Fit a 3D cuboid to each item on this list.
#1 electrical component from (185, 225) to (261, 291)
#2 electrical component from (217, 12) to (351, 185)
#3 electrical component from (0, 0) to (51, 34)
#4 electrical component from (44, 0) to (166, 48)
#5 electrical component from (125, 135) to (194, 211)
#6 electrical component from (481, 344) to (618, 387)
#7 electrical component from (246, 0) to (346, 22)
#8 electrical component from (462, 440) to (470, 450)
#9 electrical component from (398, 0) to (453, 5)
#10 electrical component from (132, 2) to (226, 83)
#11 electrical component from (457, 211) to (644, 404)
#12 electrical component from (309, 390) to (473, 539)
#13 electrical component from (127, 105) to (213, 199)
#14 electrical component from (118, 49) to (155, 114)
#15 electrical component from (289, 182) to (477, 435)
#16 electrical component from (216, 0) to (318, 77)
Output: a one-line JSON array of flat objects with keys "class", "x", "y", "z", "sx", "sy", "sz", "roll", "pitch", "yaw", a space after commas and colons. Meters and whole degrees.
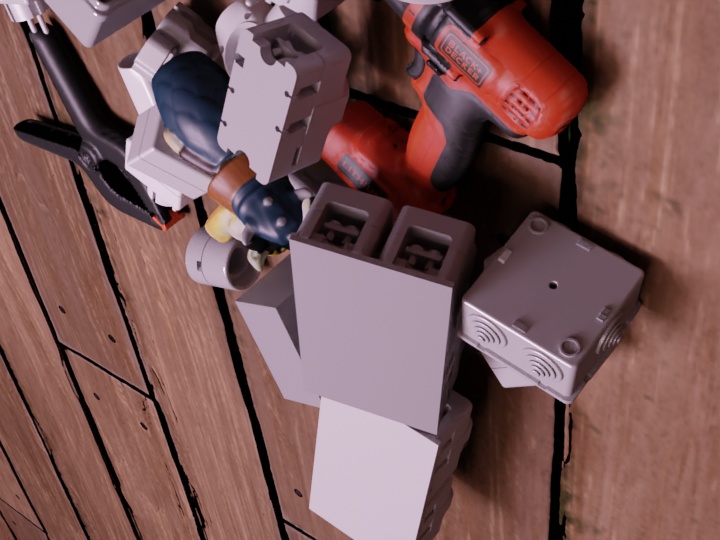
[{"class": "electrical component", "x": -0.120, "y": -0.010, "z": 0.961, "sx": 0.047, "sy": 0.055, "sz": 0.055, "roll": 14, "pitch": 135, "yaw": 35}, {"class": "electrical component", "x": -0.045, "y": -0.107, "z": 0.668, "sx": 0.050, "sy": 0.056, "sz": 0.089, "roll": 42, "pitch": 136, "yaw": 22}, {"class": "electrical component", "x": -0.288, "y": -0.236, "z": 0.917, "sx": 0.083, "sy": 0.047, "sz": 0.075, "roll": 14, "pitch": 135, "yaw": 40}, {"class": "electrical component", "x": -0.180, "y": -0.230, "z": 0.747, "sx": 0.108, "sy": 0.109, "sz": 0.056, "roll": 49, "pitch": 150, "yaw": -3}, {"class": "electrical component", "x": -0.167, "y": -0.082, "z": 0.942, "sx": 0.066, "sy": 0.047, "sz": 0.076, "roll": 38, "pitch": 144, "yaw": 14}, {"class": "electrical component", "x": 0.121, "y": 0.036, "z": 0.743, "sx": 0.083, "sy": 0.047, "sz": 0.075, "roll": -13, "pitch": 115, "yaw": 53}, {"class": "electrical component", "x": -0.044, "y": -0.189, "z": 0.665, "sx": 0.047, "sy": 0.077, "sz": 0.065, "roll": 33, "pitch": 145, "yaw": 21}, {"class": "electrical component", "x": 0.057, "y": 0.128, "z": 0.917, "sx": 0.081, "sy": 0.042, "sz": 0.063, "roll": 43, "pitch": 145, "yaw": 5}, {"class": "electrical component", "x": 0.033, "y": -0.191, "z": 0.561, "sx": 0.108, "sy": 0.060, "sz": 0.108, "roll": 1, "pitch": 94, "yaw": 16}, {"class": "electrical component", "x": -0.129, "y": -0.158, "z": 0.803, "sx": 0.057, "sy": 0.078, "sz": 0.058, "roll": 35, "pitch": 116, "yaw": -12}, {"class": "electrical component", "x": 0.121, "y": 0.021, "z": 0.682, "sx": 0.100, "sy": 0.099, "sz": 0.048, "roll": 32, "pitch": 157, "yaw": 22}, {"class": "electrical component", "x": 0.023, "y": 0.154, "z": 0.886, "sx": 0.105, "sy": 0.060, "sz": 0.186, "roll": 30, "pitch": 139, "yaw": 21}, {"class": "electrical component", "x": -0.127, "y": -0.098, "z": 0.824, "sx": 0.066, "sy": 0.047, "sz": 0.077, "roll": 28, "pitch": 148, "yaw": -36}, {"class": "electrical component", "x": -0.149, "y": -0.137, "z": 0.868, "sx": 0.079, "sy": 0.044, "sz": 0.077, "roll": 13, "pitch": 134, "yaw": 41}, {"class": "electrical component", "x": 0.017, "y": 0.028, "z": 0.740, "sx": 0.105, "sy": 0.060, "sz": 0.186, "roll": 17, "pitch": 146, "yaw": 12}, {"class": "electrical component", "x": -0.053, "y": -0.157, "z": 0.731, "sx": 0.079, "sy": 0.044, "sz": 0.077, "roll": -45, "pitch": 64, "yaw": 30}]
